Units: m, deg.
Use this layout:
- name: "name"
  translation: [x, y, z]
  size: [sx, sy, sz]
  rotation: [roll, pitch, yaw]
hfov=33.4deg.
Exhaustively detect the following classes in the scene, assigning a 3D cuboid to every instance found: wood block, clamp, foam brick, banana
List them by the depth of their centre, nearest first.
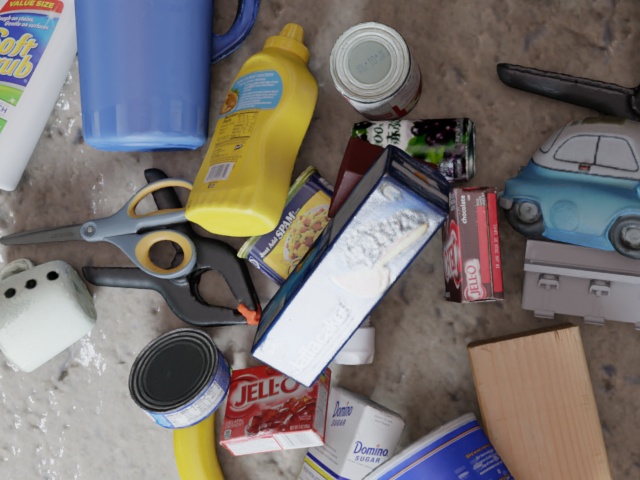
- name: "wood block"
  translation: [0.185, 0.177, 0.866]
  size: [0.091, 0.090, 0.206]
  rotation: [-12, 86, 8]
- name: "foam brick"
  translation: [0.051, -0.040, 0.873]
  size: [0.078, 0.053, 0.051]
  rotation: [19, 128, -4]
- name: "clamp"
  translation: [0.259, -0.117, 0.877]
  size: [0.165, 0.036, 0.210]
  rotation: [-33, 97, 28]
- name: "banana"
  translation: [-0.088, 0.212, 0.940]
  size: [0.070, 0.037, 0.198]
  rotation: [-17, 85, 9]
- name: "clamp"
  translation: [-0.119, 0.014, 0.954]
  size: [0.171, 0.039, 0.120]
  rotation: [25, 96, 12]

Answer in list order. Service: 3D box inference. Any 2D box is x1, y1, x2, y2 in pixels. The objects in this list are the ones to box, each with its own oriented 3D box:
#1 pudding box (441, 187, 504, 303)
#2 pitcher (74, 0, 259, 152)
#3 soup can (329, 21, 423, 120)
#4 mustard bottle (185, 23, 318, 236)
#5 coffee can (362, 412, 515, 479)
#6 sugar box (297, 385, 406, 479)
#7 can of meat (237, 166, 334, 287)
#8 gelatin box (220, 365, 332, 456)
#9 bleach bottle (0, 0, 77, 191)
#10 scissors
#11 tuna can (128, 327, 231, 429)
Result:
- name: "pudding box"
  translation: [0.122, 0.006, 0.871]
  size: [0.039, 0.113, 0.090]
  rotation: [-3, 87, 2]
- name: "pitcher"
  translation: [-0.141, -0.200, 0.928]
  size: [0.149, 0.144, 0.243]
  rotation: [0, 92, 22]
- name: "soup can"
  translation: [0.048, -0.139, 0.895]
  size: [0.068, 0.102, 0.068]
  rotation: [0, 88, 11]
- name: "mustard bottle"
  translation: [-0.049, -0.100, 0.908]
  size: [0.096, 0.058, 0.191]
  rotation: [-4, 63, 49]
- name: "coffee can"
  translation: [0.108, 0.214, 0.788]
  size: [0.103, 0.102, 0.140]
  rotation: [-35, 73, 7]
- name: "sugar box"
  translation: [0.010, 0.215, 0.884]
  size: [0.048, 0.093, 0.176]
  rotation: [25, 86, -17]
- name: "can of meat"
  translation: [-0.006, 0.001, 0.924]
  size: [0.084, 0.057, 0.102]
  rotation: [40, 96, 7]
- name: "gelatin box"
  translation: [-0.038, 0.142, 0.910]
  size: [0.089, 0.030, 0.073]
  rotation: [-11, 48, 22]
- name: "bleach bottle"
  translation: [-0.276, -0.177, 0.977]
  size: [0.102, 0.068, 0.251]
  rotation: [24, 90, 10]
- name: "scissors"
  translation: [-0.190, 0.007, 0.947]
  size: [0.202, 0.016, 0.096]
  rotation: [-21, 76, 13]
- name: "tuna can"
  translation: [-0.121, 0.121, 0.930]
  size: [0.086, 0.033, 0.086]
  rotation: [-14, 47, 16]
